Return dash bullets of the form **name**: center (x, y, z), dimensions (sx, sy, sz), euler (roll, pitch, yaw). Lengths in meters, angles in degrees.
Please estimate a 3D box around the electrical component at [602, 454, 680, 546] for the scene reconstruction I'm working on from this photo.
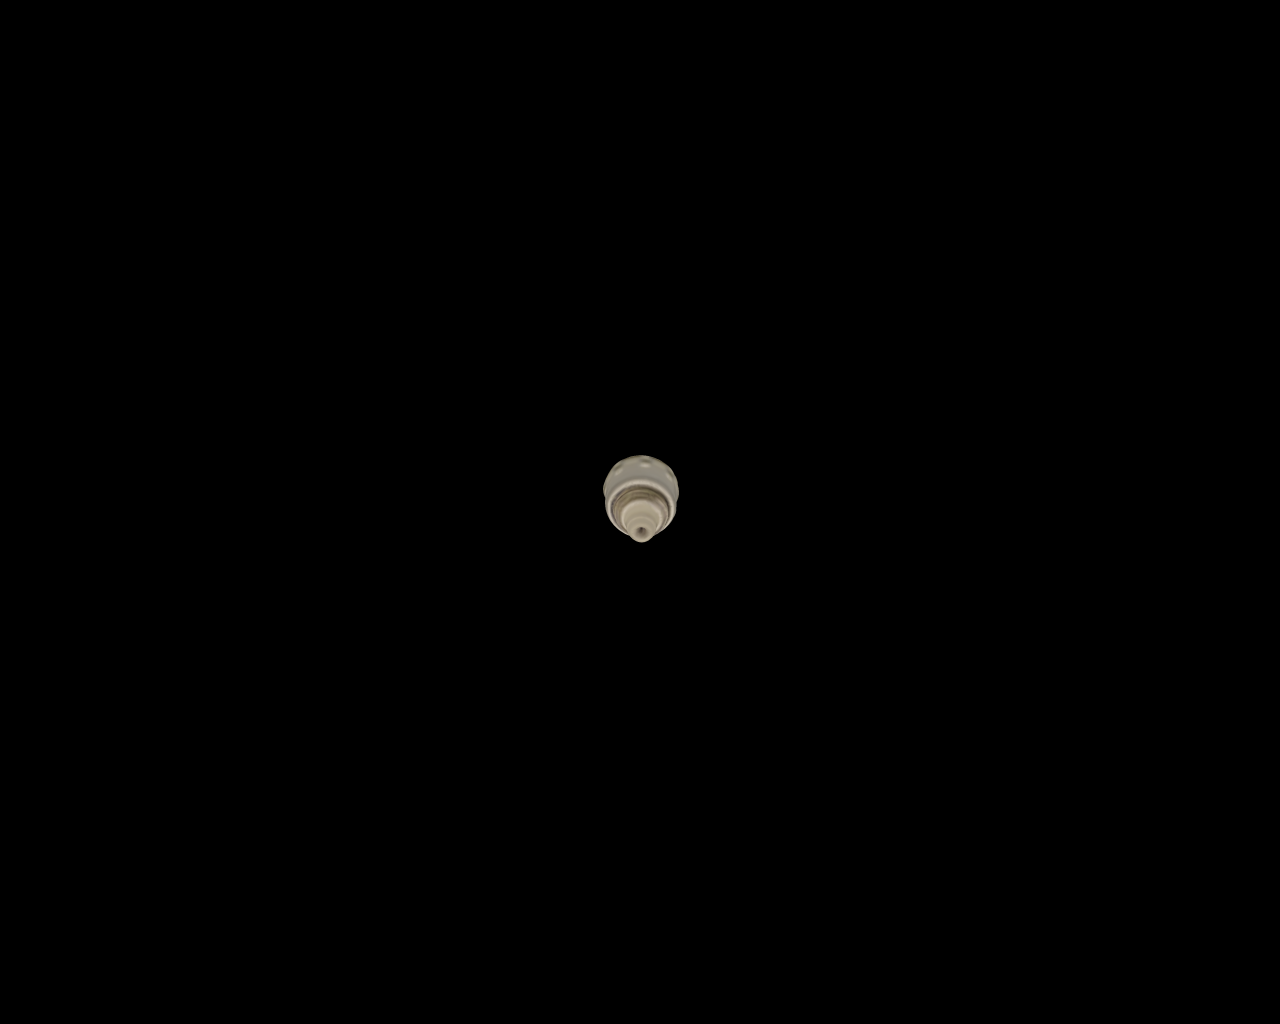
- **electrical component**: center (0.001, -0.003, 0.650), dimensions (0.048, 0.048, 0.062), euler (0, 30, 0)
